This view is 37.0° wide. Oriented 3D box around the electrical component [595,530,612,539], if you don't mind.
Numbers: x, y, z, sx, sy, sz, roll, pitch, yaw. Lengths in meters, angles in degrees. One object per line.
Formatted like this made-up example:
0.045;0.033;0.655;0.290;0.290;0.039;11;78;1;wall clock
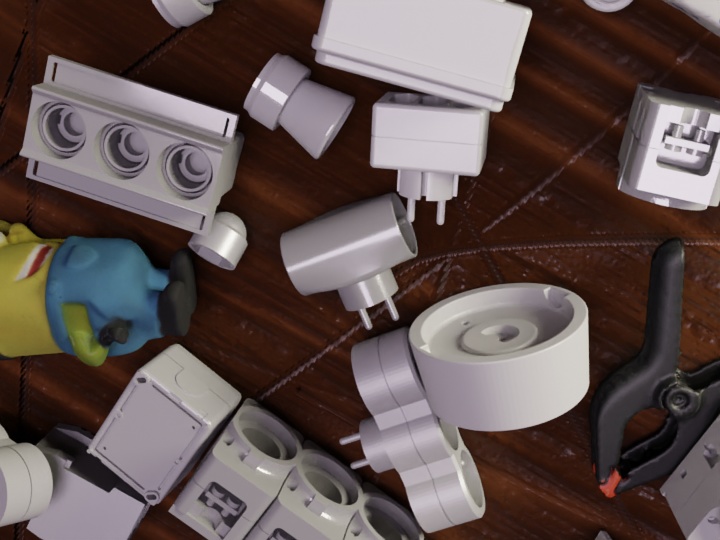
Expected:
0.179;0.215;0.705;0.064;0.081;0.042;15;113;-25;electrical component

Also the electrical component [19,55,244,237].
-0.139;-0.080;0.674;0.121;0.063;0.078;18;109;4;electrical component

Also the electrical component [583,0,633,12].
0.140;-0.161;0.602;0.035;0.061;0.035;3;107;9;electrical component

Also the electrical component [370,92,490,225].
0.042;-0.065;0.656;0.066;0.047;0.076;6;109;10;electrical component

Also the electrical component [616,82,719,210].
0.178;-0.069;0.609;0.050;0.089;0.055;13;108;5;electrical component

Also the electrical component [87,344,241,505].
-0.134;0.107;0.732;0.062;0.061;0.096;38;115;4;electrical component

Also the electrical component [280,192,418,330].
0.000;0.000;0.685;0.077;0.043;0.079;-20;103;15;electrical component

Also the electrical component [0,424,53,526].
-0.280;0.130;0.727;0.138;0.074;0.052;23;103;32;electrical component

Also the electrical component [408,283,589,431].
0.088;0.057;0.656;0.108;0.108;0.060;-8;111;12;electrical component

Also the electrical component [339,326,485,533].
0.023;0.111;0.709;0.074;0.052;0.138;-20;102;15;electrical component

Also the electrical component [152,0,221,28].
-0.096;-0.176;0.647;0.055;0.045;0.045;-24;101;16;electrical component

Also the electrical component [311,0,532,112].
0.038;-0.134;0.603;0.109;0.108;0.056;16;106;4;electrical component

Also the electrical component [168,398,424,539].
-0.037;0.160;0.715;0.150;0.089;0.061;36;109;-2;electrical component

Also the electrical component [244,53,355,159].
-0.037;-0.101;0.660;0.055;0.045;0.045;33;109;-1;electrical component

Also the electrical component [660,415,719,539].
0.277;0.150;0.657;0.150;0.061;0.089;27;110;-13;electrical component
